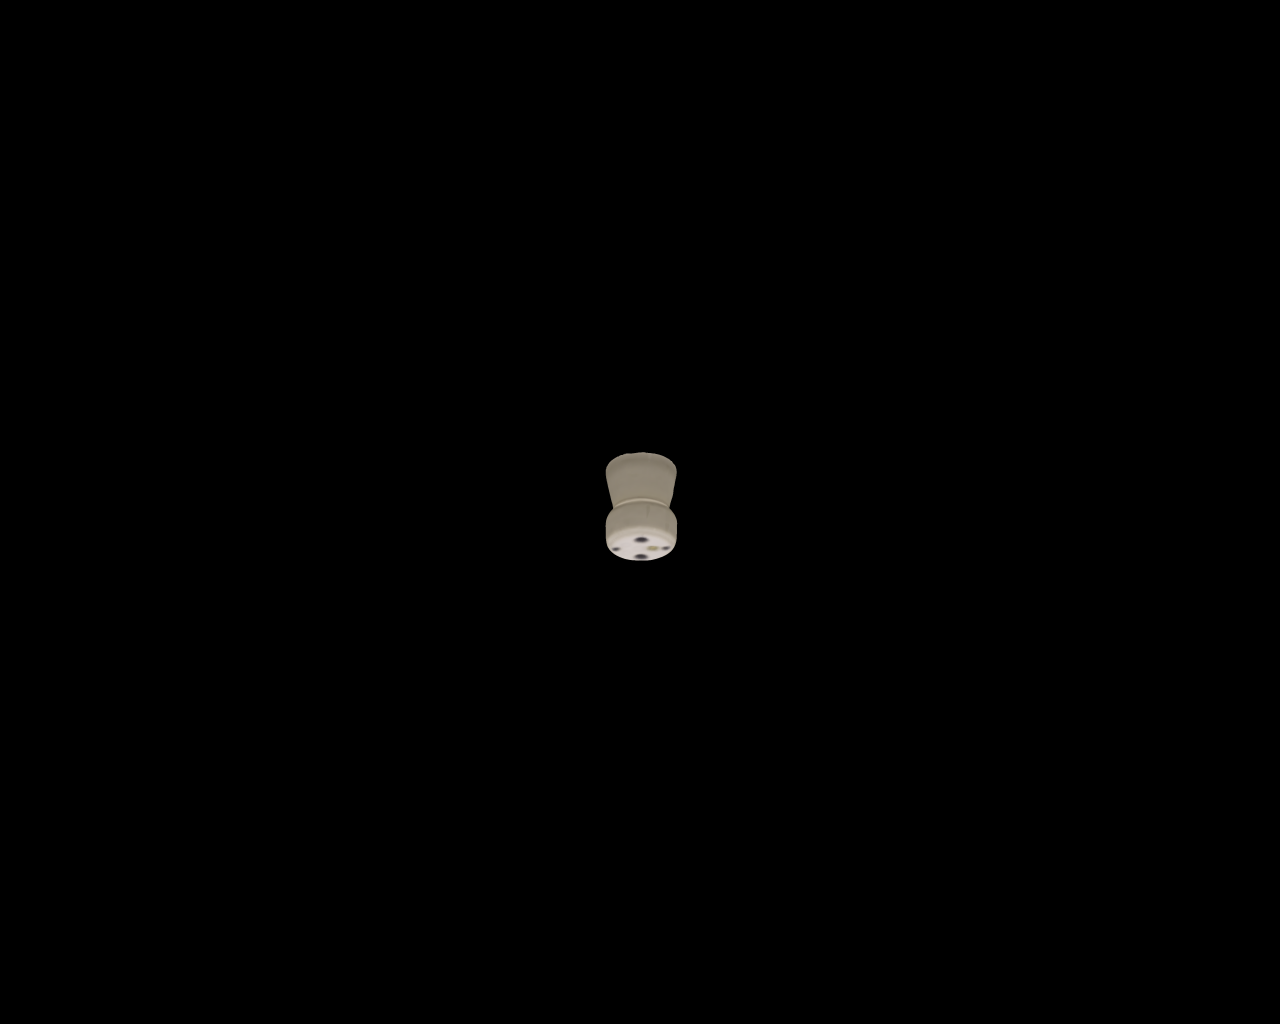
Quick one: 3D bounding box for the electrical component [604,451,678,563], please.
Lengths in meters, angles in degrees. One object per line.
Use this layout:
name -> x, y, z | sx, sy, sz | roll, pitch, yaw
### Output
electrical component -> 0.001, -0.003, 0.650 | 0.045, 0.055, 0.044 | 0, -28, 0
